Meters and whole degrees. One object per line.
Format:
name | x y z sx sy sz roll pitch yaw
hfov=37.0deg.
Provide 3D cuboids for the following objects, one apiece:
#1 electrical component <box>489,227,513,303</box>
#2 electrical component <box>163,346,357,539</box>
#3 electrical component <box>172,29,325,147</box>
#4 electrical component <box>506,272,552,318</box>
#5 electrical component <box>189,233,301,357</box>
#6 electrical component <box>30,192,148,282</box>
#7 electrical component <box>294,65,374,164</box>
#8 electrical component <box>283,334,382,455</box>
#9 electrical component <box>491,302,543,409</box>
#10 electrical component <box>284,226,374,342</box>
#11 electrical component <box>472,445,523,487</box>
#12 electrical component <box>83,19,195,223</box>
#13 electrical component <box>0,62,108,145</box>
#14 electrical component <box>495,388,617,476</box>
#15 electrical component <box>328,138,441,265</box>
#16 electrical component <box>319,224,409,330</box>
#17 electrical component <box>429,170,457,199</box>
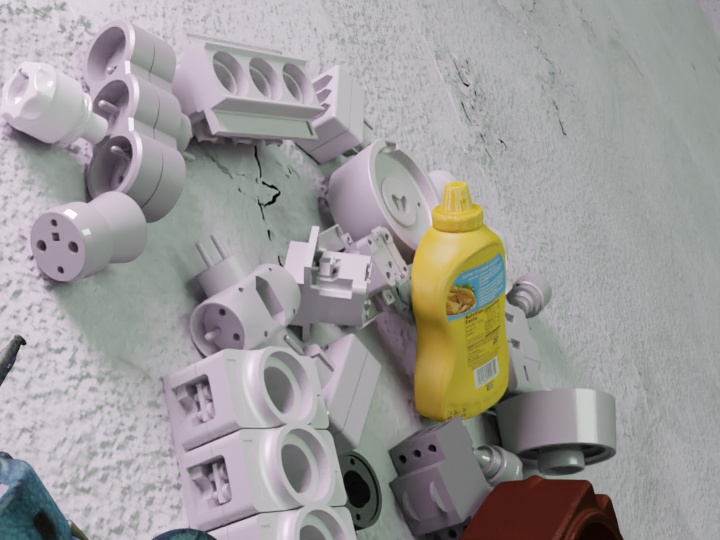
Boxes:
electrical component | 0.123 0.007 1.043 0.079 0.044 0.077 58 31 -11
electrical component | -0.056 0.129 0.665 0.089 0.062 0.150 12 58 -53
electrical component | -0.091 -0.129 0.800 0.121 0.063 0.078 -6 73 -58
electrical component | 0.169 0.030 1.099 0.040 0.040 0.078 62 31 -4
electrical component | -0.085 0.012 0.724 0.079 0.043 0.077 61 31 -6
electrical component | -0.159 -0.020 0.634 0.055 0.045 0.045 -28 92 -59
electrical component | -0.014 -0.123 0.928 0.077 0.047 0.065 39 39 -36
electrical component | -0.032 0.078 0.754 0.075 0.047 0.083 50 34 -23
electrical component | 0.131 0.080 0.995 0.056 0.050 0.089 22 50 -48
electrical component | -0.023 0.012 0.786 0.081 0.064 0.042 94 3 -46
electrical component | 0.111 0.166 0.919 0.061 0.035 0.035 33 43 -38
electrical component | -0.138 -0.094 0.714 0.074 0.052 0.138 23 49 -48
electrical component | -0.183 -0.097 0.656 0.062 0.043 0.043 28 46 -47
electrical component | 0.178 0.151 0.966 0.108 0.108 0.060 26 54 -46
electrical component | 0.018 -0.050 0.910 0.108 0.060 0.108 36 41 -38
electrical component | 0.000 0.000 0.843 0.081 0.064 0.042 61 31 -3
electrical component | 0.069 -0.069 1.024 0.040 0.040 0.046 60 36 -7
